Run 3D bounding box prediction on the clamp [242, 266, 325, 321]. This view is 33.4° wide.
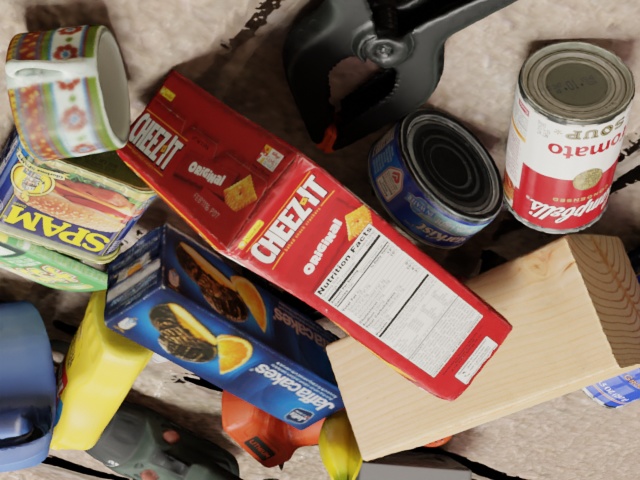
[{"bbox_3d":[-0.027,0.056,0.840,0.120,0.039,0.172,18,141,-14],"label":"clamp"}]

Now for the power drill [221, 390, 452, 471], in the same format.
[{"bbox_3d":[0.012,0.142,0.938,0.188,0.057,0.184,-12,142,18],"label":"power drill"}]

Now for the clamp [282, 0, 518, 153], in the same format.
[{"bbox_3d":[0.046,-0.120,0.595,0.164,0.036,0.210,7,146,-9],"label":"clamp"}]

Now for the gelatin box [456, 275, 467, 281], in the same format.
[{"bbox_3d":[0.109,0.069,0.858,0.073,0.030,0.089,-28,132,35],"label":"gelatin box"}]

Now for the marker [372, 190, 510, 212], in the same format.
[{"bbox_3d":[0.096,-0.031,0.730,0.121,0.020,0.020,4,144,-3],"label":"marker"}]

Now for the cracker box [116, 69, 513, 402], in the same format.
[{"bbox_3d":[-0.004,0.001,0.656,0.213,0.164,0.072,37,90,-39],"label":"cracker box"}]

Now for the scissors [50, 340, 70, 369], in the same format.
[{"bbox_3d":[-0.230,0.141,0.980,0.096,0.016,0.201,-14,141,21],"label":"scissors"}]

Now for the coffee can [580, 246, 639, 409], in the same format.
[{"bbox_3d":[0.251,0.050,0.764,0.102,0.103,0.141,28,136,-32],"label":"coffee can"}]

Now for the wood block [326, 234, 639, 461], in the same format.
[{"bbox_3d":[0.118,0.077,0.745,0.206,0.091,0.090,-29,163,34],"label":"wood block"}]

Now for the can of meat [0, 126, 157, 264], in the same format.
[{"bbox_3d":[-0.161,-0.039,0.699,0.102,0.057,0.084,20,137,-24],"label":"can of meat"}]

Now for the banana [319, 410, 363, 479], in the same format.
[{"bbox_3d":[0.016,0.172,0.863,0.037,0.069,0.198,13,172,6],"label":"banana"}]

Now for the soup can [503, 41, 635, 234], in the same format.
[{"bbox_3d":[0.149,-0.061,0.646,0.068,0.068,0.102,-1,143,3],"label":"soup can"}]

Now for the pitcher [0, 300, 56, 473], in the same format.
[{"bbox_3d":[-0.322,0.121,0.781,0.242,0.145,0.149,-2,159,-34],"label":"pitcher"}]

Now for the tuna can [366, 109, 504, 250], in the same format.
[{"bbox_3d":[0.073,-0.039,0.664,0.086,0.086,0.034,23,137,-26],"label":"tuna can"}]

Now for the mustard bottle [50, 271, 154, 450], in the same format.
[{"bbox_3d":[-0.182,0.111,0.848,0.058,0.096,0.192,18,132,-20],"label":"mustard bottle"}]
